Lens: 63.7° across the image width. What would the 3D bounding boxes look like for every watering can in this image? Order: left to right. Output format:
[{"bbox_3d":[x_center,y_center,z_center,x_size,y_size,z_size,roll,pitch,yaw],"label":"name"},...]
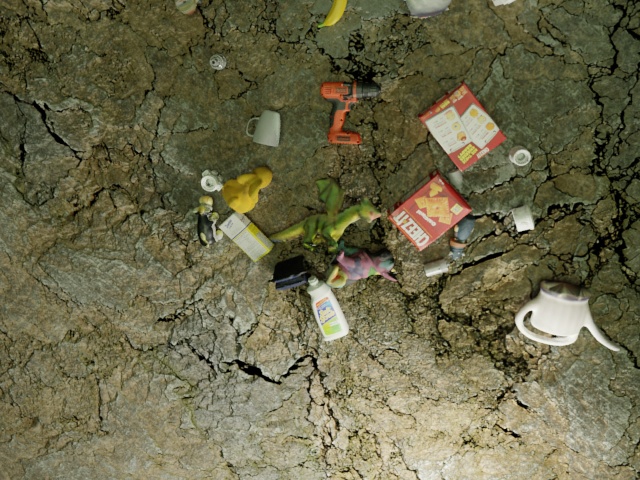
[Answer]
[{"bbox_3d":[0.823,0.248,1.682,0.348,0.105,0.221,9,110,5],"label":"watering can"}]

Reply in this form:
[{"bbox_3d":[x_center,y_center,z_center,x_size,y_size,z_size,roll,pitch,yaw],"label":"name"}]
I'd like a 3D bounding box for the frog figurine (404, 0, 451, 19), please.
[{"bbox_3d":[0.291,-0.699,1.416,0.137,0.125,0.156,1,123,27],"label":"frog figurine"}]

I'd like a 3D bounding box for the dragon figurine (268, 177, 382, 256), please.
[{"bbox_3d":[0.005,-0.083,1.659,0.411,0.121,0.244,9,80,34],"label":"dragon figurine"}]
